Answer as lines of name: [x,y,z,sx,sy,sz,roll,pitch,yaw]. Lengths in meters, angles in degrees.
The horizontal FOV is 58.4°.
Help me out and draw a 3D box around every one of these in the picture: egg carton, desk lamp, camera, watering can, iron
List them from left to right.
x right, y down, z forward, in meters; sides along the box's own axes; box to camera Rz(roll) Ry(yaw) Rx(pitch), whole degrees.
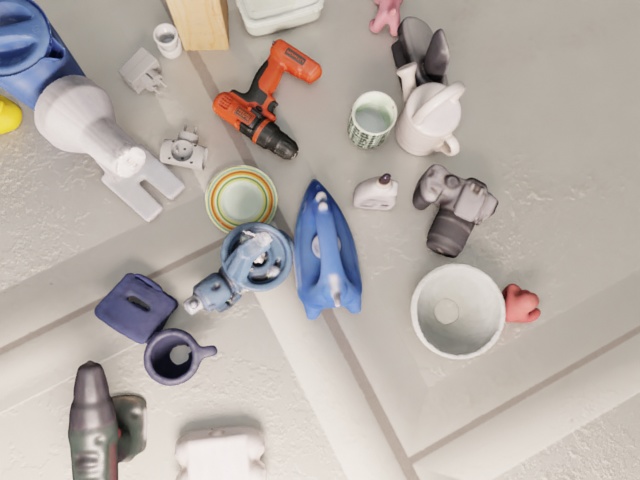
desk lamp: [-0.341,-0.150,0.949,0.203,0.213,0.118,41,81,3]
egg carton: [-0.165,0.369,0.955,0.150,0.069,0.107,-6,82,-5]
iron: [0.009,0.004,0.986,0.118,0.141,0.258,-8,82,-5]
watering can: [0.191,-0.229,1.007,0.173,0.194,0.101,36,81,2]
camera: [0.232,-0.048,1.030,0.143,0.100,0.137,27,81,1]

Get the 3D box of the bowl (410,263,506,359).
bowl: [0.236,0.126,1.017,0.167,0.074,0.167,1,81,-4]

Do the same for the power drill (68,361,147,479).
power drill: [-0.329,0.298,0.885,0.075,0.208,0.230,-3,81,-4]

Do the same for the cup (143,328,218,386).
cup: [-0.228,0.193,0.965,0.118,0.095,0.092,-9,82,-5]

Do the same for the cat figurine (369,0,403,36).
cat figurine: [0.135,-0.471,1.079,0.067,0.117,0.128,3,81,-3]

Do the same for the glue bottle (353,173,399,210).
glue bottle: [0.103,-0.088,0.990,0.078,0.173,0.037,6,81,-3]

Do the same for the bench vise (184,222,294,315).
bench vise: [-0.124,0.054,0.930,0.121,0.219,0.207,34,81,2]

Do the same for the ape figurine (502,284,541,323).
ape figurine: [0.359,0.113,1.018,0.076,0.092,0.078,-20,83,-6]

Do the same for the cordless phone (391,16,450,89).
cordless phone: [0.196,-0.352,1.031,0.094,0.185,0.147,-17,83,-6]

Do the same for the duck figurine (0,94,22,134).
duck figurine: [-0.595,-0.234,1.010,0.104,0.086,0.077,6,81,-3]

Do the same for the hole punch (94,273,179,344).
hole punch: [-0.310,0.114,0.973,0.108,0.091,0.101,32,81,2]
